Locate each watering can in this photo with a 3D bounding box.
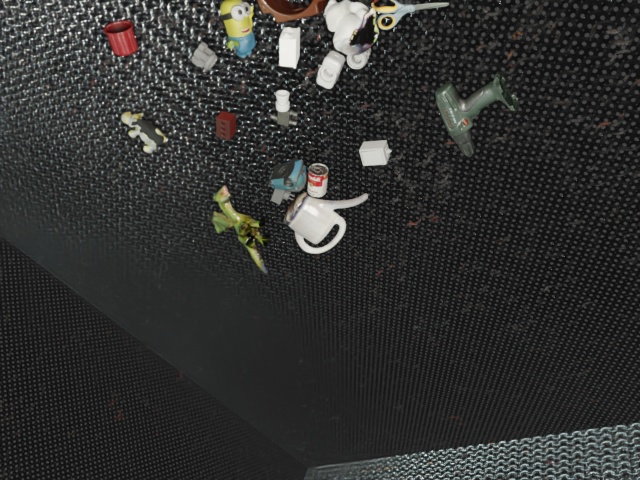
[{"bbox_3d":[0.006,-0.094,1.874,0.224,0.106,0.341,34,121,-6],"label":"watering can"}]

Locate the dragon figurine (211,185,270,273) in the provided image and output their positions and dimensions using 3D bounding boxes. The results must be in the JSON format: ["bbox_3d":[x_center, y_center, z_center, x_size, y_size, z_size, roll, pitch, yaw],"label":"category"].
[{"bbox_3d":[-0.338,-0.039,2.101,0.244,0.124,0.400,21,137,30],"label":"dragon figurine"}]

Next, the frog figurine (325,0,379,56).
[{"bbox_3d":[0.076,-0.577,1.393,0.161,0.122,0.136,37,110,38],"label":"frog figurine"}]
